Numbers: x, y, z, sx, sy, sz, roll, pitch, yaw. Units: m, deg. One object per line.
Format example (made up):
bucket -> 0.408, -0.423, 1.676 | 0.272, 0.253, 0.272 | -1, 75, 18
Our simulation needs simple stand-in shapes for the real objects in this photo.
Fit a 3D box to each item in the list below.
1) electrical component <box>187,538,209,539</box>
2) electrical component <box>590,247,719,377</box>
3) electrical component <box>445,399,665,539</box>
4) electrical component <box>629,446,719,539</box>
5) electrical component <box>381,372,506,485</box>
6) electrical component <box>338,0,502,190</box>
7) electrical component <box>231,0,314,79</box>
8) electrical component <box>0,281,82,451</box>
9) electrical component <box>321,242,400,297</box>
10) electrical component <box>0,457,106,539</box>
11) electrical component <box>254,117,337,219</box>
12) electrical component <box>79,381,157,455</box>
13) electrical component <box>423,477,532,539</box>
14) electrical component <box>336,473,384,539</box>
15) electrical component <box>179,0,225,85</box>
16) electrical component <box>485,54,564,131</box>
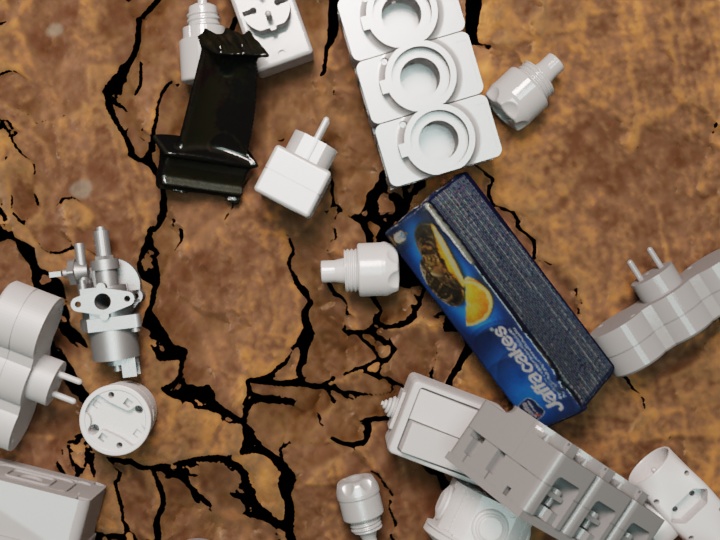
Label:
electrical component -> -0.133, 0.248, 0.859 | 0.055, 0.047, 0.055 | 0, 92, -1
electrical component -> 0.242, 0.018, 0.857 | 0.138, 0.052, 0.073 | -33, 92, 0
electrical component -> 0.150, 0.161, 0.807 | 0.150, 0.089, 0.061 | 35, 89, -37
electrical component -> 0.246, 0.197, 0.866 | 0.079, 0.043, 0.077 | -44, 92, 1
electrical component -> 0.062, 0.123, 0.852 | 0.096, 0.061, 0.061 | 21, 91, -2
electrical component -> 0.046, -0.148, 0.844 | 0.089, 0.061, 0.150 | -17, 92, -1
electrical component -> -0.072, -0.200, 0.833 | 0.047, 0.075, 0.083 | -20, 92, 0
electrical component -> -0.252, 0.082, 0.833 | 0.074, 0.052, 0.138 | 21, 113, -1
electrical component -> 0.000, 0.000, 0.857 | 0.062, 0.043, 0.043 | -3, 92, 0
electrical component -> -0.265, 0.189, 0.840 | 0.113, 0.078, 0.057 | 14, 88, -1
electrical component -> -0.043, -0.084, 0.842 | 0.047, 0.065, 0.076 | 27, 91, -2
electrical component -> -0.190, 0.115, 0.854 | 0.055, 0.047, 0.055 | 0, 92, -1
electrical component -> 0.095, 0.201, 0.847 | 0.080, 0.080, 0.051 | 25, 86, -2
electrical component -> 0.003, 0.197, 0.867 | 0.035, 0.035, 0.061 | -14, 94, -1
electrical component -> -0.123, -0.180, 0.851 | 0.040, 0.040, 0.078 | -3, 91, -1
electrical component -> 0.134, -0.145, 0.855 | 0.062, 0.043, 0.043 | -43, 92, -1
